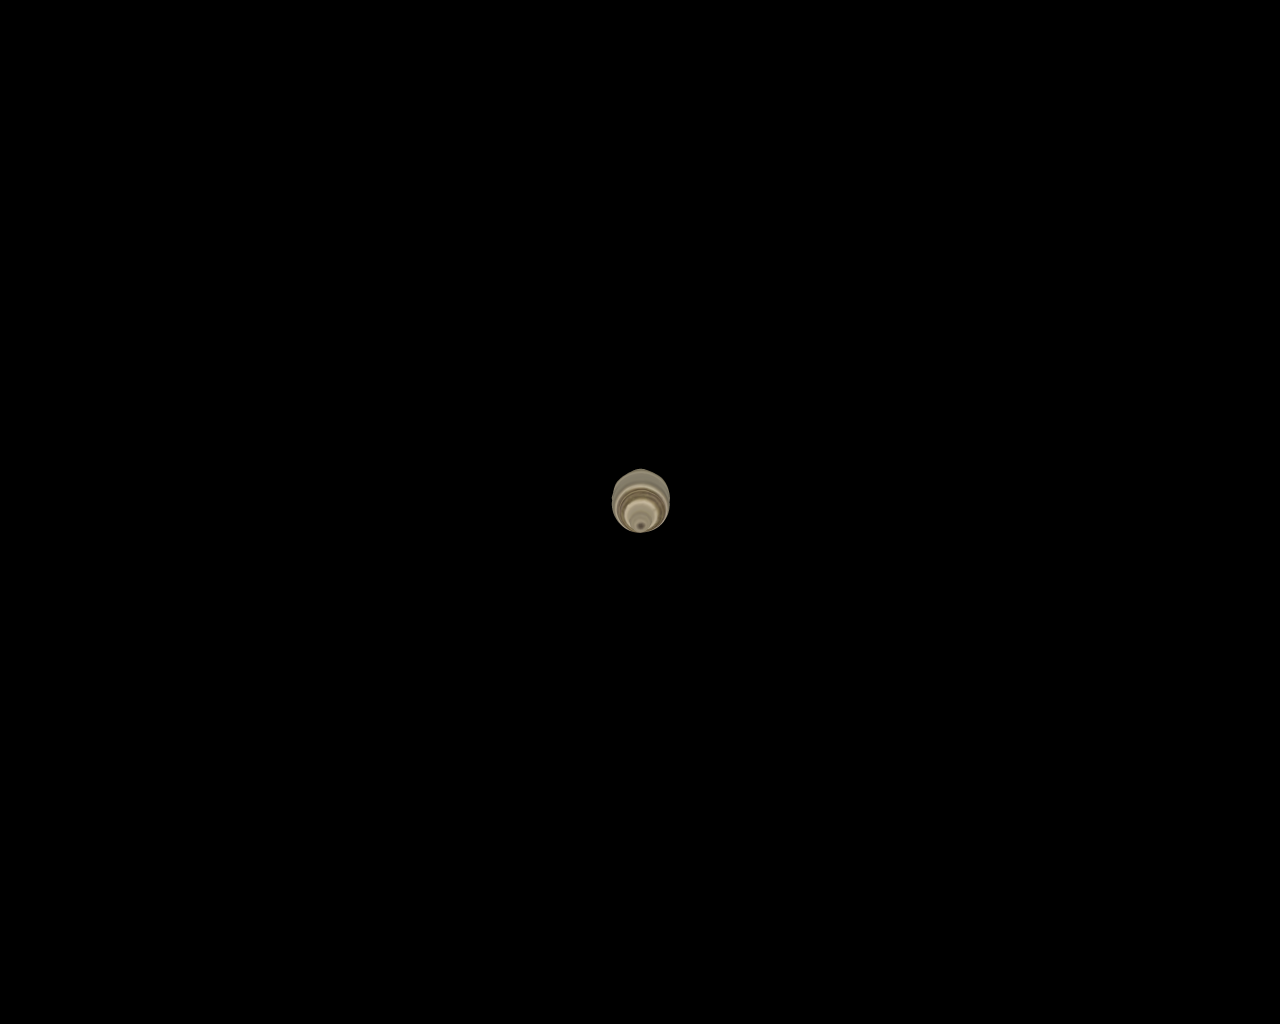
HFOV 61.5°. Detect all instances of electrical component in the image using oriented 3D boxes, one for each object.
[{"bbox_3d":[0.001,-0.003,0.650,0.035,0.035,0.061,0,21,0],"label":"electrical component"}]
